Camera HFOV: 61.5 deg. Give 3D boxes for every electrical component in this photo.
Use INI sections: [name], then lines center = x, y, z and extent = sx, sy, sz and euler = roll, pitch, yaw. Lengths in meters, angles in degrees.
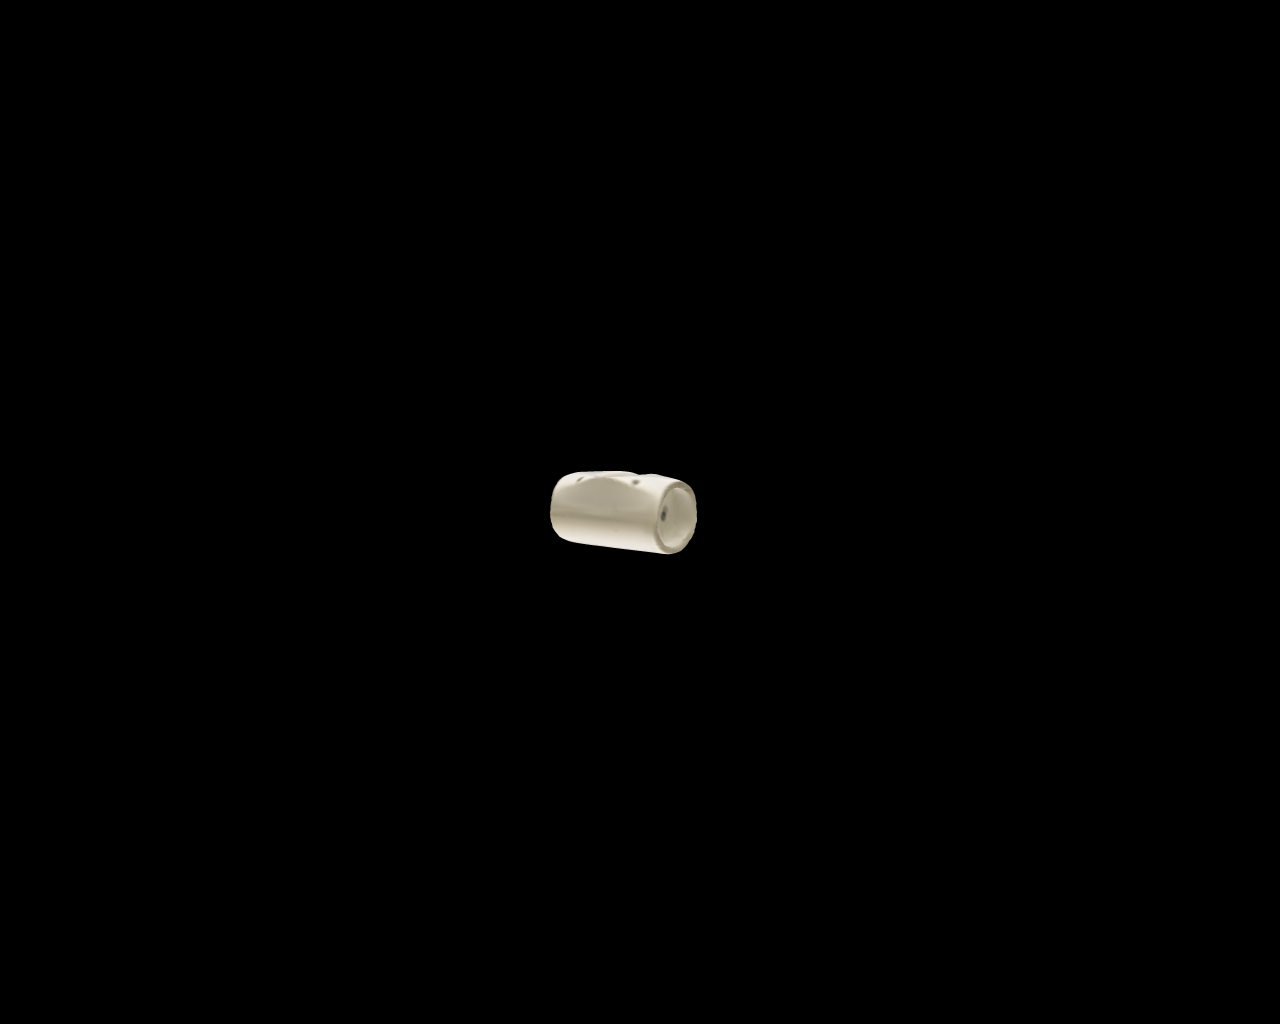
[electrical component]
center = 0.001, -0.003, 0.650
extent = 0.077, 0.043, 0.079
euler = 6, 10, 36
